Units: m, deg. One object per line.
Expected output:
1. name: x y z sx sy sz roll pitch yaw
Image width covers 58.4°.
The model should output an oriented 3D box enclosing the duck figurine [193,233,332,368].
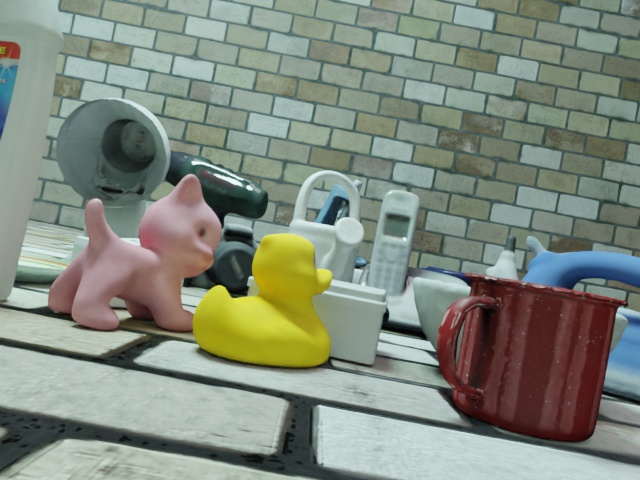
1. duck figurine: -0.032 0.037 0.389 0.105 0.086 0.077 13 -3 -41

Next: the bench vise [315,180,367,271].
1. bench vise: -0.005 -0.004 1.012 0.206 0.220 0.122 10 -2 21

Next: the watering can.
1. watering can: 0.009 0.003 0.770 0.101 0.194 0.172 12 -3 -41

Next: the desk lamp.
1. desk lamp: -0.249 -0.058 0.711 0.118 0.213 0.203 11 -2 -9

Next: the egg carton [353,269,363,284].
1. egg carton: 0.046 0.078 0.879 0.150 0.069 0.107 11 -2 1

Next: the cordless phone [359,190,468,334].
1. cordless phone: 0.131 0.031 0.756 0.147 0.185 0.094 11 -2 3

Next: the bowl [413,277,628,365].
1. bowl: 0.152 0.080 0.464 0.167 0.075 0.167 11 -2 1

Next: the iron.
1. iron: 0.305 0.079 0.560 0.257 0.141 0.119 9 -2 37

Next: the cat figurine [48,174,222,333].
1. cat figurine: -0.124 0.005 0.429 0.067 0.118 0.128 9 -2 37

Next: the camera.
1. camera: -0.137 0.024 0.805 0.143 0.101 0.136 11 -2 -14

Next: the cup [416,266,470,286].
1. cup: 0.190 0.092 0.892 0.117 0.095 0.092 9 -2 34

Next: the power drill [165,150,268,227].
1. power drill: -0.208 -0.039 0.956 0.229 0.208 0.076 11 -2 5

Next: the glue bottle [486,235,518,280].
1. glue bottle: 0.306 0.077 0.964 0.077 0.173 0.037 9 -2 37
